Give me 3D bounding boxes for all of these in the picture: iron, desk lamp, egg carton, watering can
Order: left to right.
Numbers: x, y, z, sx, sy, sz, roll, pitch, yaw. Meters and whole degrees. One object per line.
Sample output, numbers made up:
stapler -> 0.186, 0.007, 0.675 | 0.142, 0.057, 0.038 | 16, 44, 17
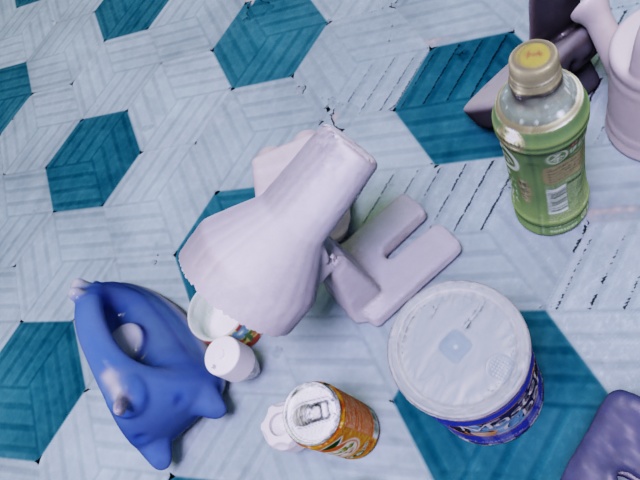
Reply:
iron -> -0.213, 0.111, 0.619 | 0.118, 0.142, 0.257 | -43, 55, 0
egg carton -> -0.021, -0.054, 0.658 | 0.107, 0.070, 0.150 | -21, 58, 14
desk lamp -> 0.005, 0.002, 0.529 | 0.203, 0.214, 0.117 | -42, 55, 0
watering can -> 0.293, -0.159, 0.489 | 0.172, 0.195, 0.101 | 22, 76, 32

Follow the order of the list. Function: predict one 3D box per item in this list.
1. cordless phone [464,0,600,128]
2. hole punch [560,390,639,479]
cordless phone -> 0.201, -0.196, 0.556 | 0.147, 0.186, 0.094 | -45, 55, -2
hole punch -> 0.238, 0.176, 0.407 | 0.108, 0.091, 0.101 | 29, 80, 33
